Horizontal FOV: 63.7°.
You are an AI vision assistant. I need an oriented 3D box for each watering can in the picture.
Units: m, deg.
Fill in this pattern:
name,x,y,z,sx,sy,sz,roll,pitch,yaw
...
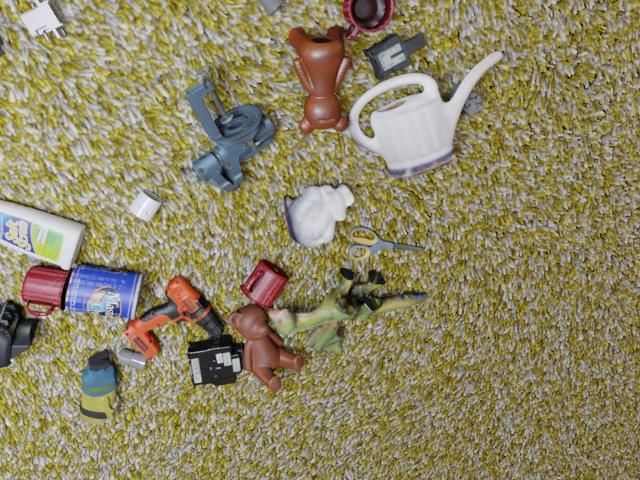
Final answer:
name,x,y,z,sx,sy,sz,roll,pitch,yaw
watering can,0.238,-0.259,1.114,0.346,0.106,0.221,-15,115,16

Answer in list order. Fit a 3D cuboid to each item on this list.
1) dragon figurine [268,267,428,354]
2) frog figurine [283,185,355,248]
name,x,y,z,sx,sy,sz,roll,pitch,yaw
dragon figurine,0.067,0.197,1.287,0.409,0.125,0.238,12,129,-32
frog figurine,0.004,-0.058,1.155,0.159,0.123,0.137,-16,95,7
